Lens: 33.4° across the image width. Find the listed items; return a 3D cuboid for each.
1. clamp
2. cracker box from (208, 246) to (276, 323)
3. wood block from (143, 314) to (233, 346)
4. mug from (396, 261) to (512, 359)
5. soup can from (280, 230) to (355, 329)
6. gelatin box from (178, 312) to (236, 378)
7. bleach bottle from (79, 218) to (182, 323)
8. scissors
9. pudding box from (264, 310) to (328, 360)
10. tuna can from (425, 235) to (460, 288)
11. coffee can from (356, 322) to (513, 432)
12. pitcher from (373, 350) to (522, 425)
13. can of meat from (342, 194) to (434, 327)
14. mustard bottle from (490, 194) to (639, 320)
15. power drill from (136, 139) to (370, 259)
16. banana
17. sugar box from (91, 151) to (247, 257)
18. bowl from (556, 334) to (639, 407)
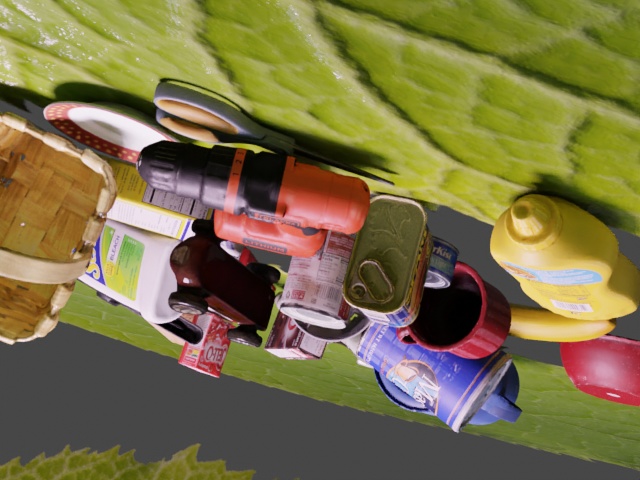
[{"bbox_3d":[-0.246,0.065,1.317,0.210,0.036,0.164,24,169,32],"label":"clamp"},{"bbox_3d":[-0.152,0.043,1.335,0.164,0.072,0.213,16,168,10],"label":"cracker box"},{"bbox_3d":[-0.186,0.102,1.566,0.090,0.091,0.206,15,167,7],"label":"wood block"},{"bbox_3d":[0.134,0.080,1.089,0.117,0.093,0.081,-29,150,23],"label":"mug"},{"bbox_3d":[0.006,0.026,1.017,0.068,0.102,0.068,14,166,3],"label":"soup can"},{"bbox_3d":[-0.145,0.136,1.389,0.030,0.073,0.089,15,169,19],"label":"gelatin box"},{"bbox_3d":[-0.258,0.006,1.202,0.251,0.102,0.068,19,-168,28],"label":"bleach bottle"},{"bbox_3d":[-0.046,-0.076,0.850,0.201,0.016,0.096,23,166,-26],"label":"scissors"},{"bbox_3d":[-0.014,0.083,1.245,0.039,0.113,0.090,25,163,-22],"label":"pudding box"},{"bbox_3d":[0.089,0.018,1.033,0.086,0.033,0.086,15,167,3],"label":"tuna can"},{"bbox_3d":[0.126,0.129,1.178,0.140,0.103,0.102,36,172,17],"label":"coffee can"},{"bbox_3d":[0.178,0.172,1.341,0.145,0.149,0.242,-16,158,21],"label":"pitcher"},{"bbox_3d":[0.063,0.022,0.937,0.057,0.102,0.084,12,168,16],"label":"can of meat"},{"bbox_3d":[0.187,0.010,0.837,0.096,0.058,0.191,8,164,31],"label":"mustard bottle"},{"bbox_3d":[-0.056,-0.033,0.899,0.184,0.057,0.188,14,173,-1],"label":"power drill"},{"bbox_3d":[0.222,0.084,1.138,0.198,0.037,0.069,8,165,30],"label":"banana"},{"bbox_3d":[-0.155,-0.035,1.083,0.176,0.048,0.093,15,165,-9],"label":"sugar box"},{"bbox_3d":[0.349,0.156,1.243,0.162,0.055,0.162,16,167,4],"label":"bowl"}]
